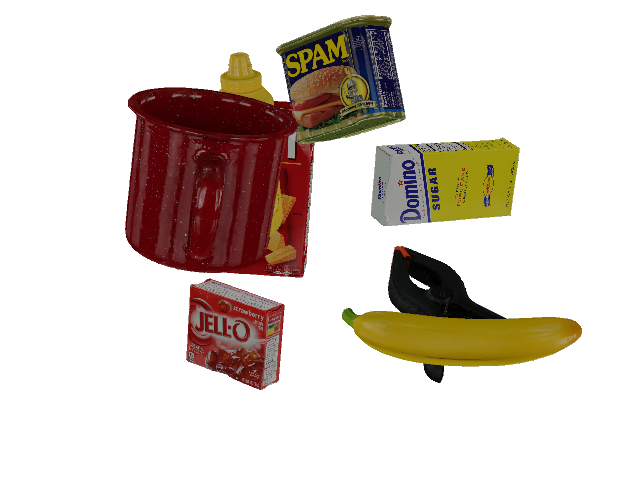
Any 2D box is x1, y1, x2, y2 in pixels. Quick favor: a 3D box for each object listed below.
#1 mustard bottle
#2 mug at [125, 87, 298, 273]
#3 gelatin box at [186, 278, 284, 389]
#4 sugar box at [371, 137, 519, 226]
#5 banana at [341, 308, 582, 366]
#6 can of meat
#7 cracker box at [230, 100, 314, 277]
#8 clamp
[{"bbox_3d":[-0.076,-0.096,1.087,0.058,0.192,0.096,7,28,20],"label":"mustard bottle"},{"bbox_3d":[-0.063,-0.029,0.583,0.093,0.081,0.117,6,21,-12],"label":"mug"},{"bbox_3d":[-0.076,0.081,0.930,0.089,0.073,0.030,17,21,32],"label":"gelatin box"},{"bbox_3d":[0.152,-0.071,1.299,0.176,0.093,0.048,-7,25,-22],"label":"sugar box"},{"bbox_3d":[0.112,0.074,0.858,0.198,0.037,0.069,5,28,7],"label":"banana"},{"bbox_3d":[0.018,-0.131,0.887,0.102,0.084,0.057,-12,-2,42],"label":"can of meat"},{"bbox_3d":[-0.093,-0.065,1.327,0.164,0.214,0.072,5,22,1],"label":"cracker box"},{"bbox_3d":[0.130,0.067,1.061,0.120,0.039,0.171,-4,44,-24],"label":"clamp"}]
